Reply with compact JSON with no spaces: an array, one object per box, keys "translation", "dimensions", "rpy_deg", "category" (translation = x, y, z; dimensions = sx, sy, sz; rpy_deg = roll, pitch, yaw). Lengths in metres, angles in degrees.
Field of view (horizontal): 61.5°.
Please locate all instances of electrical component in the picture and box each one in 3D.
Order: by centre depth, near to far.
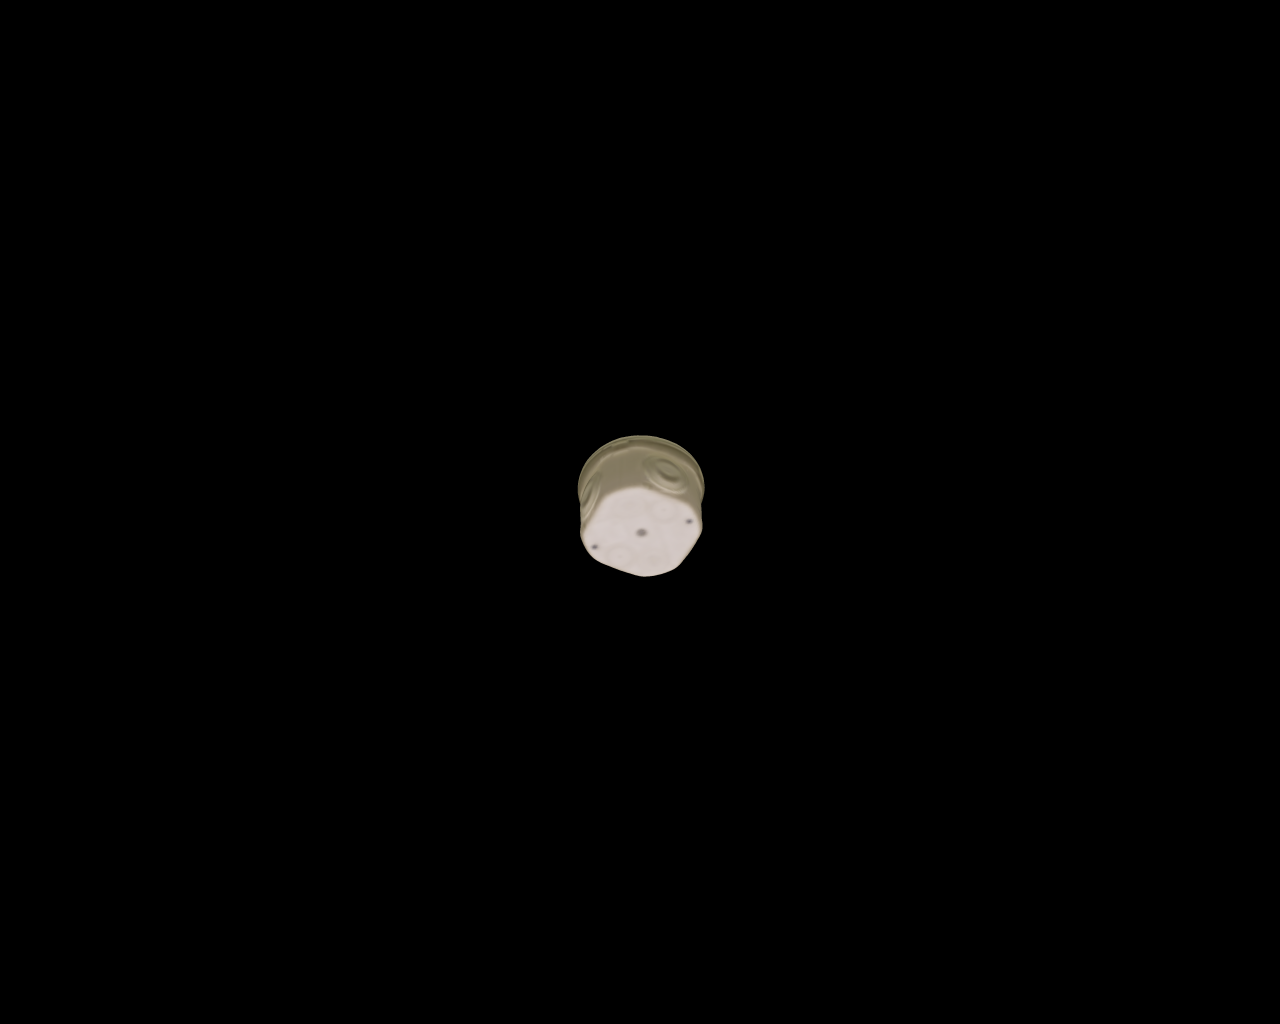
[{"translation":[0.001,-0.003,0.650],"dimensions":[0.080,0.080,0.051],"rpy_deg":[0,39,0],"category":"electrical component"}]
